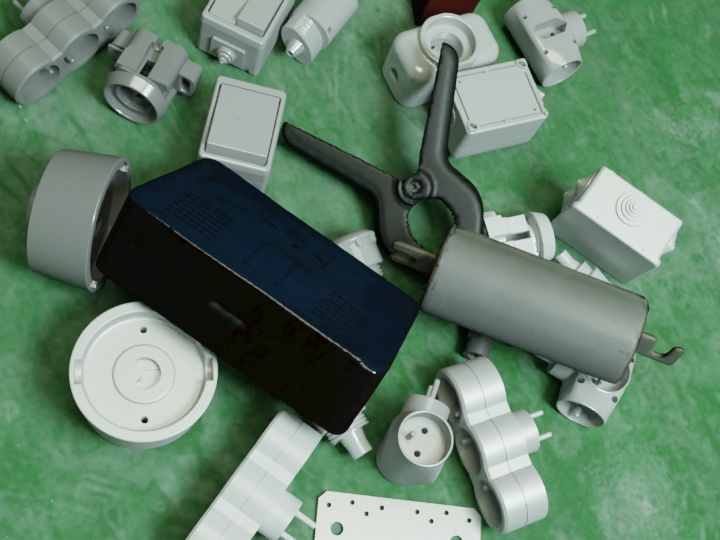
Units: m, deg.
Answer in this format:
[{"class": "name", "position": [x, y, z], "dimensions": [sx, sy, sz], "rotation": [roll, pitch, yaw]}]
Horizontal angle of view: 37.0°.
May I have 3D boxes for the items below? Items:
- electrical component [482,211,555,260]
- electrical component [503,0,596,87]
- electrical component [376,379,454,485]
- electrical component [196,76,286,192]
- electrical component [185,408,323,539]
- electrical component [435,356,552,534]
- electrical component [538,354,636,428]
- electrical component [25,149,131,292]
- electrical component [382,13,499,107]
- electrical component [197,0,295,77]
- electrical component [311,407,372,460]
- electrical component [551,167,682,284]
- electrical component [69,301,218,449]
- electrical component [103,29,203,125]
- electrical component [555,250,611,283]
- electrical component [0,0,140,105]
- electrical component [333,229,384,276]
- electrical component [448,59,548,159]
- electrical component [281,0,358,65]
[{"class": "electrical component", "position": [0.137, -0.024, 0.941], "dimensions": [0.055, 0.048, 0.066], "rotation": [-12, 72, -9]}, {"class": "electrical component", "position": [0.190, -0.225, 1.031], "dimensions": [0.079, 0.043, 0.077], "rotation": [-23, 76, -19]}, {"class": "electrical component", "position": [0.048, 0.124, 0.844], "dimensions": [0.044, 0.077, 0.079], "rotation": [22, 66, -3]}, {"class": "electrical component", "position": [-0.100, -0.120, 0.915], "dimensions": [0.062, 0.061, 0.096], "rotation": [13, 67, -8]}, {"class": "electrical component", "position": [-0.068, 0.179, 0.809], "dimensions": [0.074, 0.052, 0.138], "rotation": [36, 66, 2]}, {"class": "electrical component", "position": [0.120, 0.134, 0.867], "dimensions": [0.074, 0.052, 0.138], "rotation": [-16, 77, -19]}, {"class": "electrical component", "position": [0.185, 0.081, 0.910], "dimensions": [0.079, 0.044, 0.077], "rotation": [30, 66, 0]}, {"class": "electrical component", "position": [-0.223, -0.042, 0.834], "dimensions": [0.060, 0.108, 0.108], "rotation": [14, 67, -1]}, {"class": "electrical component", "position": [0.075, -0.195, 0.985], "dimensions": [0.095, 0.059, 0.053], "rotation": [-20, 75, -19]}, {"class": "electrical component", "position": [-0.102, -0.224, 0.955], "dimensions": [0.062, 0.061, 0.096], "rotation": [26, 66, -2]}, {"class": "electrical component", "position": [-0.014, 0.119, 0.851], "dimensions": [0.043, 0.043, 0.062], "rotation": [-28, 79, -21]}, {"class": "electrical component", "position": [0.222, -0.039, 0.937], "dimensions": [0.100, 0.099, 0.048], "rotation": [36, 79, 3]}, {"class": "electrical component", "position": [-0.165, 0.084, 0.820], "dimensions": [0.108, 0.060, 0.108], "rotation": [4, 68, -11]}, {"class": "electrical component", "position": [-0.183, -0.162, 0.915], "dimensions": [0.078, 0.058, 0.057], "rotation": [25, 63, -2]}, {"class": "electrical component", "position": [0.194, 0.009, 0.941], "dimensions": [0.035, 0.035, 0.061], "rotation": [-43, 95, -23]}, {"class": "electrical component", "position": [-0.262, -0.210, 0.912], "dimensions": [0.074, 0.052, 0.138], "rotation": [44, 73, 7]}, {"class": "electrical component", "position": [0.000, 0.000, 0.901], "dimensions": [0.048, 0.048, 0.062], "rotation": [-22, 85, -20]}, {"class": "electrical component", "position": [0.121, -0.145, 0.975], "dimensions": [0.096, 0.061, 0.061], "rotation": [-14, 73, -18]}, {"class": "electrical component", "position": [-0.042, -0.223, 0.978], "dimensions": [0.043, 0.043, 0.081], "rotation": [34, 66, 2]}]
